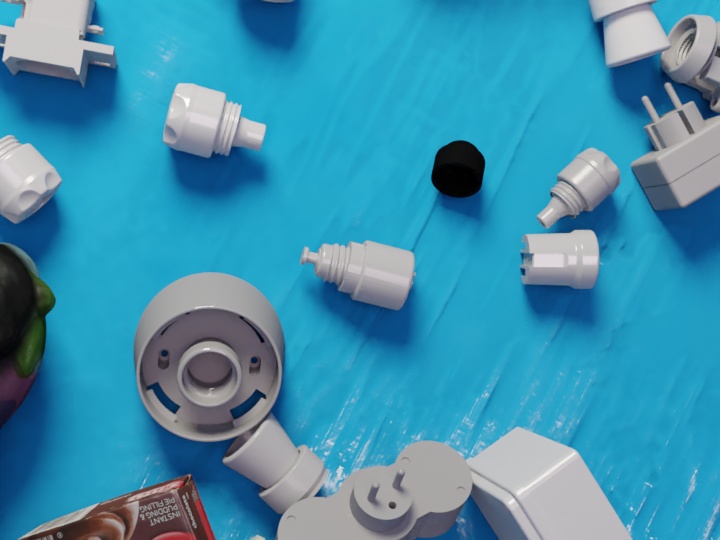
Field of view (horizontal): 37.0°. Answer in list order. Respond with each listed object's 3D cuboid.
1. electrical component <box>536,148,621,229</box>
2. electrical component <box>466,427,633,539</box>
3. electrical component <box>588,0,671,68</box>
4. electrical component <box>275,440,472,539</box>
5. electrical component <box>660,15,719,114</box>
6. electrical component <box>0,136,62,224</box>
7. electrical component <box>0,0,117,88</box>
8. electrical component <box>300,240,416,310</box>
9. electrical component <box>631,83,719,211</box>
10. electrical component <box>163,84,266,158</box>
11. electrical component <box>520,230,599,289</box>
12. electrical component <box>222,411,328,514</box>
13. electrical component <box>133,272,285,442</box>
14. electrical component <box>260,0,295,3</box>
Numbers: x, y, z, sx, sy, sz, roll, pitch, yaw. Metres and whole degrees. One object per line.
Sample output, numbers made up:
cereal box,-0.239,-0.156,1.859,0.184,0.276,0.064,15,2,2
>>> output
electrical component,0.146,-0.052,0.731,0.061,0.035,0.035,-42,97,-4
electrical component,0.126,0.165,0.694,0.056,0.109,0.108,-34,96,-10
electrical component,0.182,-0.170,0.729,0.045,0.045,0.055,-17,94,-9
electrical component,0.011,0.147,0.671,0.138,0.073,0.052,-22,59,-28
electrical component,0.242,-0.146,0.740,0.055,0.048,0.066,19,88,-17
electrical component,-0.219,-0.063,0.665,0.043,0.043,0.062,-44,96,-6
electrical component,-0.191,-0.152,0.669,0.081,0.042,0.063,9,88,-10
electrical component,0.000,0.000,0.704,0.078,0.040,0.040,14,89,-9
electrical component,0.220,-0.090,0.736,0.066,0.047,0.076,-30,95,-7
electrical component,-0.092,-0.092,0.686,0.062,0.043,0.043,14,89,-11
electrical component,0.134,-0.007,0.728,0.046,0.040,0.040,0,91,-3
electrical component,-0.054,0.126,0.696,0.055,0.045,0.045,45,84,-8
electrical component,-0.096,0.057,0.690,0.099,0.064,0.099,-2,105,-7
electrical component,-0.073,-0.218,0.685,0.079,0.044,0.077,10,90,-10
